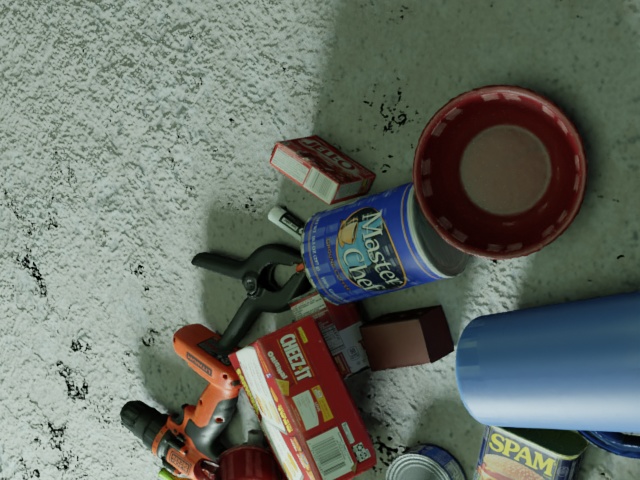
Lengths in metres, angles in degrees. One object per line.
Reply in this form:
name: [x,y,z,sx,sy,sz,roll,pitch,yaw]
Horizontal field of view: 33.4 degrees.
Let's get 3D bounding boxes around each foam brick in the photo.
foam brick: [0.090,0.103,1.117,0.078,0.052,0.051,-13,94,35]

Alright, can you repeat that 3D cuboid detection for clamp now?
clamp: [-0.072,0.062,1.227,0.172,0.039,0.120,-11,95,36]

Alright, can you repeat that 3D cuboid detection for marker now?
marker: [-0.008,0.001,1.181,0.121,0.020,0.020,36,119,23]

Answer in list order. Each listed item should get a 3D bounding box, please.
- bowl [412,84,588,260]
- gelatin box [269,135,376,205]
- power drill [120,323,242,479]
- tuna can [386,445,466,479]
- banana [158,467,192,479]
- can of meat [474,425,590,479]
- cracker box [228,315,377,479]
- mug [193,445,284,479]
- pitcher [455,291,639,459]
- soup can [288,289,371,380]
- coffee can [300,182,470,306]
bowl: [0.171,-0.064,1.005,0.162,0.055,0.162,2,96,17]
gelatin box: [0.002,-0.076,1.123,0.089,0.073,0.030,36,118,23]
power drill: [-0.161,0.200,1.314,0.185,0.057,0.188,29,119,23]
tuna can: [0.115,0.265,1.151,0.086,0.033,0.086,9,107,33]
banana: [-0.175,0.376,1.371,0.070,0.037,0.198,15,116,17]
can of meat: [0.208,0.222,1.064,0.102,0.057,0.084,21,115,29]
cracker box: [-0.023,0.175,1.136,0.164,0.072,0.214,65,165,4]
mug: [-0.092,0.286,1.216,0.117,0.081,0.093,34,97,-11]
pitcher: [0.254,0.122,0.971,0.243,0.144,0.149,-9,70,39]
soup can: [0.016,0.099,1.158,0.069,0.068,0.102,-27,86,36]
coffee can: [0.066,0.003,1.079,0.141,0.102,0.103,-17,91,36]
